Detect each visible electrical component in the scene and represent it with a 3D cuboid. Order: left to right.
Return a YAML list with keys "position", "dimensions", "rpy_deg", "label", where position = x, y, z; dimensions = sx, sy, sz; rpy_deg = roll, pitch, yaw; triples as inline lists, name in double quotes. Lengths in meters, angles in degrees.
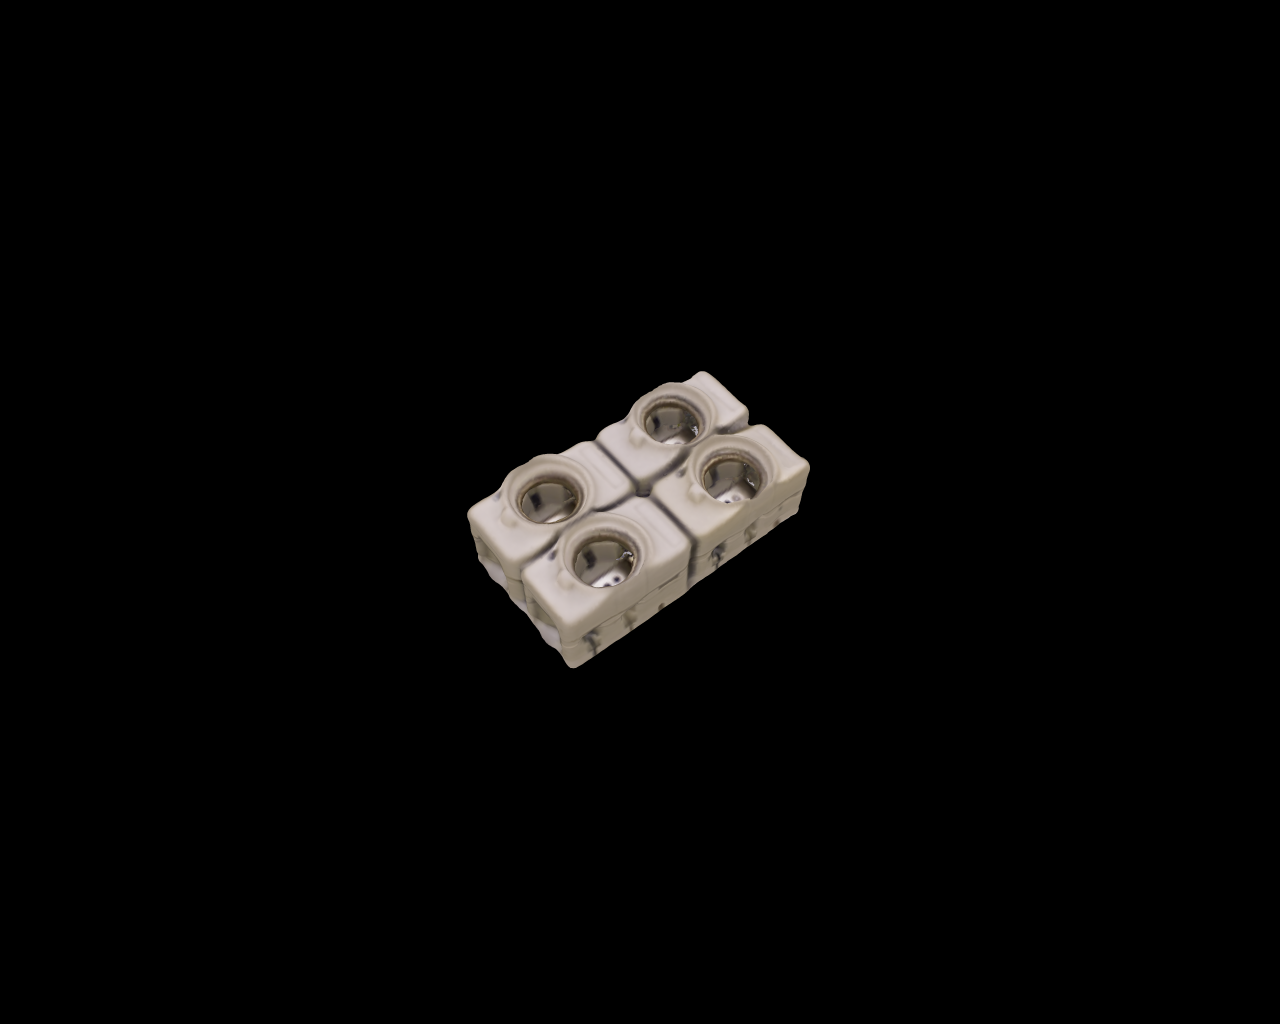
- position: [0.001, -0.003, 0.650]
  dimensions: [0.186, 0.105, 0.060]
  rpy_deg: [-33, -29, -21]
  label: "electrical component"
